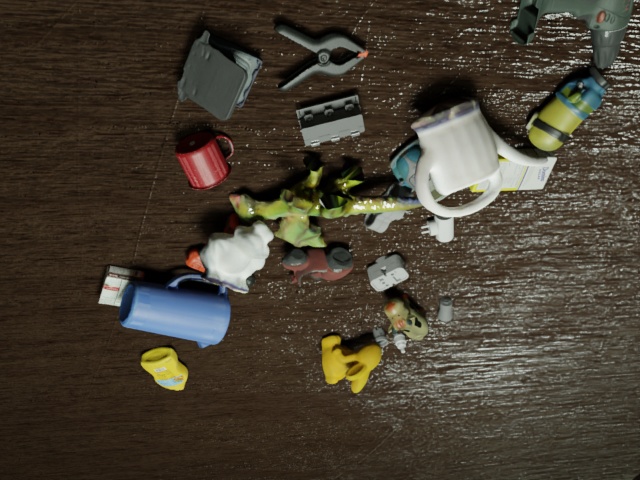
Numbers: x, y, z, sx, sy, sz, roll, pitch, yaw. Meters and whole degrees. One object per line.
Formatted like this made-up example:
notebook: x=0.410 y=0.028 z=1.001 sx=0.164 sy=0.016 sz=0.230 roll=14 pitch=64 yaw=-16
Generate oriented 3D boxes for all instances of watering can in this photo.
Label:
watering can: x=0.313 y=-0.183 z=1.033 sx=0.351 sy=0.223 sz=0.103 roll=-26 pitch=9 yaw=-26

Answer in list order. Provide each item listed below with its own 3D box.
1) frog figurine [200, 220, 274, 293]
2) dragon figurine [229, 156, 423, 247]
frog figurine: x=-0.179 y=0.021 z=1.119 sx=0.136 sy=0.159 sz=0.123 roll=28 pitch=2 yaw=-16
dragon figurine: x=0.003 y=-0.058 z=1.147 sx=0.409 sy=0.125 sz=0.238 roll=12 pitch=-33 yaw=-13
